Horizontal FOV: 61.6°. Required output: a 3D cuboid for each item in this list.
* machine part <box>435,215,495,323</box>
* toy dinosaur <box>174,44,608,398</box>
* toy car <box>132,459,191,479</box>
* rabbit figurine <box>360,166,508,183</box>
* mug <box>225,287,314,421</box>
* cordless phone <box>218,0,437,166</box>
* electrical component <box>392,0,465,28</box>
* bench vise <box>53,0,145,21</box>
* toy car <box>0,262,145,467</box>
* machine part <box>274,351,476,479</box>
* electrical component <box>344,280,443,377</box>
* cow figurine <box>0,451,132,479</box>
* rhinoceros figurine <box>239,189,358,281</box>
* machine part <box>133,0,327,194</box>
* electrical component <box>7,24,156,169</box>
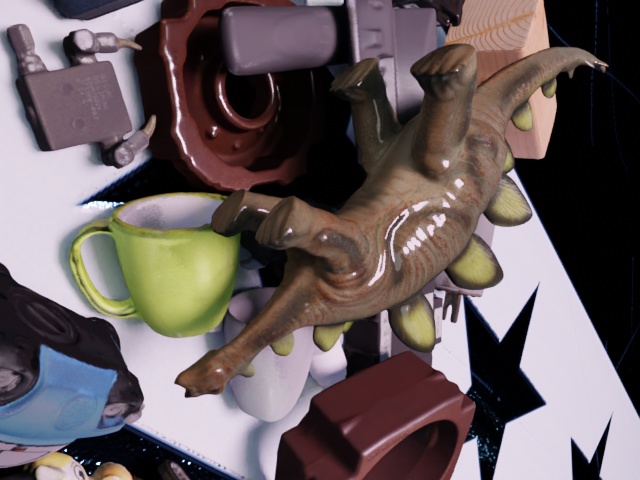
[{"bbox_3d":[0.185,-0.015,0.691,0.079,0.079,0.243,14,85,-43],"label":"machine part"},{"bbox_3d":[0.083,-0.045,0.416,0.471,0.105,0.198,-44,128,-13],"label":"toy dinosaur"},{"bbox_3d":[-0.116,0.263,0.459,0.089,0.053,0.202,-38,120,-10],"label":"toy car"},{"bbox_3d":[0.132,-0.097,0.607,0.170,0.121,0.159,-11,81,-27],"label":"rabbit figurine"},{"bbox_3d":[-0.043,0.103,0.499,0.109,0.081,0.107,-37,136,-65],"label":"mug"},{"bbox_3d":[0.008,-0.128,0.446,0.184,0.089,0.146,-18,112,-35],"label":"cordless phone"},{"bbox_3d":[0.095,-0.267,0.577,0.119,0.075,0.047,14,87,-41],"label":"electrical component"},{"bbox_3d":[-0.188,-0.235,0.287,0.223,0.129,0.240,-45,128,-33],"label":"bench vise"},{"bbox_3d":[-0.197,0.088,0.339,0.103,0.109,0.161,-46,139,-2],"label":"toy car"},{"bbox_3d":[0.052,0.225,0.549,0.201,0.087,0.200,-15,126,-33],"label":"machine part"},{"bbox_3d":[0.089,0.099,0.628,0.134,0.058,0.114,-5,101,-43],"label":"electrical component"},{"bbox_3d":[-0.213,0.187,0.347,0.167,0.068,0.098,-36,98,-32],"label":"cow figurine"},{"bbox_3d":[-0.001,-0.002,0.502,0.190,0.112,0.073,17,66,-55],"label":"rhinoceros figurine"},{"bbox_3d":[-0.070,-0.124,0.451,0.179,0.056,0.179,-6,99,-44],"label":"machine part"},{"bbox_3d":[-0.162,-0.099,0.375,0.078,0.045,0.102,-20,109,-41],"label":"electrical component"}]
